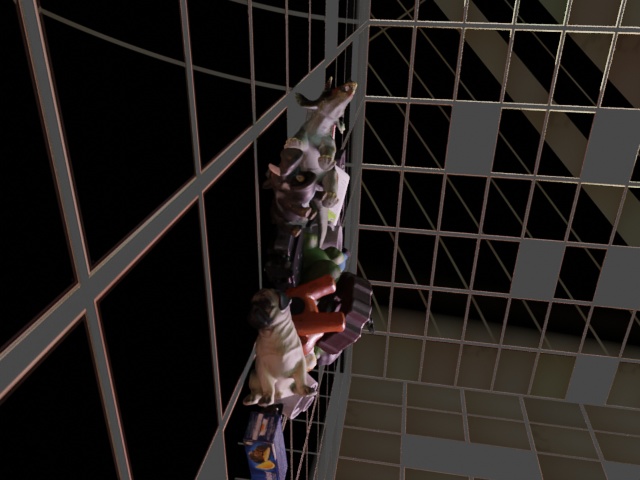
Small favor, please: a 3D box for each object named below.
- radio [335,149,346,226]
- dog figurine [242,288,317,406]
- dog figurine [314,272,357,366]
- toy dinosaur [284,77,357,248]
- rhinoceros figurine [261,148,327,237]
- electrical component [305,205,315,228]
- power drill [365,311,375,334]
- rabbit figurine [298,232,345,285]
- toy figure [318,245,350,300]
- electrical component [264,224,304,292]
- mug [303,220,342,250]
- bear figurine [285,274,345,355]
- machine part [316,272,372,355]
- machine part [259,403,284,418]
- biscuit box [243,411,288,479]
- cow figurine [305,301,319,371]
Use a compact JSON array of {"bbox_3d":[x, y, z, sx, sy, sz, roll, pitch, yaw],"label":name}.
[{"bbox_3d":[0.036,-0.158,1.634,0.131,0.073,0.229,-67,161,-65],"label":"radio"},{"bbox_3d":[-0.085,0.187,0.959,0.172,0.121,0.190,-31,-113,58],"label":"dog figurine"},{"bbox_3d":[0.034,0.179,1.316,0.191,0.109,0.219,-46,159,-51],"label":"dog figurine"},{"bbox_3d":[-0.006,-0.174,1.216,0.192,0.131,0.404,-76,174,-46],"label":"toy dinosaur"},{"bbox_3d":[-0.050,-0.088,0.956,0.073,0.112,0.190,-47,166,-29],"label":"rhinoceros figurine"},{"bbox_3d":[-0.014,-0.092,1.381,0.119,0.048,0.075,-56,173,7],"label":"electrical component"},{"bbox_3d":[0.045,0.230,1.469,0.086,0.207,0.231,-61,144,-73],"label":"power drill"},{"bbox_3d":[-0.020,0.069,1.170,0.159,0.121,0.170,-49,-162,-3],"label":"rabbit figurine"},{"bbox_3d":[0.006,0.085,1.387,0.180,0.082,0.089,-51,151,-11],"label":"toy figure"},{"bbox_3d":[-0.069,0.034,1.069,0.134,0.058,0.115,85,10,-53],"label":"electrical component"},{"bbox_3d":[-0.003,-0.004,1.336,0.109,0.107,0.081,78,16,-50],"label":"mug"},{"bbox_3d":[-0.020,0.168,1.060,0.195,0.132,0.120,81,-5,-56],"label":"bear figurine"},{"bbox_3d":[0.043,0.155,1.158,0.179,0.056,0.179,-49,-157,28],"label":"machine part"},{"bbox_3d":[-0.102,0.375,1.118,0.138,0.039,0.084,81,24,-67],"label":"machine part"},{"bbox_3d":[-0.104,0.415,1.042,0.063,0.059,0.202,-77,168,-49],"label":"biscuit box"},{"bbox_3d":[-0.044,0.208,1.221,0.068,0.098,0.167,-34,-140,42],"label":"cow figurine"}]
